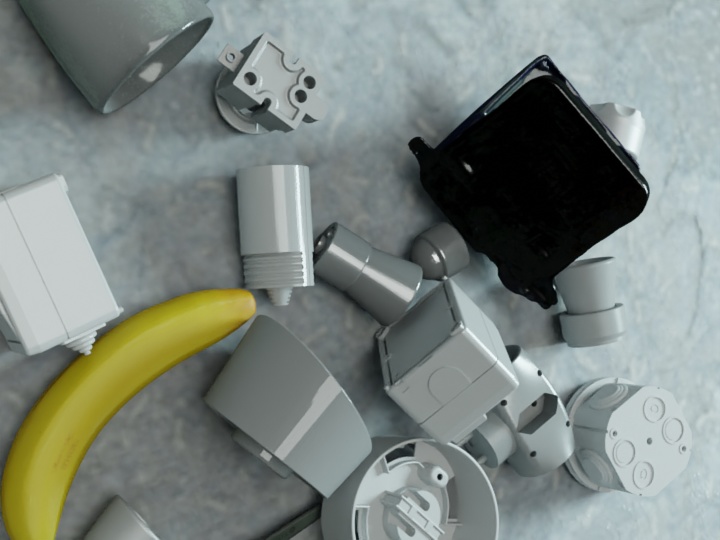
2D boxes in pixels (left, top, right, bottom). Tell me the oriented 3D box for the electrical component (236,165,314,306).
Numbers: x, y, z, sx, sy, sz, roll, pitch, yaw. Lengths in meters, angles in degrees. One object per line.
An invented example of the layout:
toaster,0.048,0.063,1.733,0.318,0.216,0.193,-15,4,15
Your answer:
electrical component,-0.050,-0.019,0.637,0.043,0.043,0.081,-3,89,-26

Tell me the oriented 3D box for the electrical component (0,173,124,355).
electrical component,-0.172,0.005,0.567,0.061,0.062,0.096,-26,99,-24

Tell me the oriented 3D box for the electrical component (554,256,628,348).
electrical component,0.157,0.022,0.734,0.045,0.045,0.055,-13,94,-25

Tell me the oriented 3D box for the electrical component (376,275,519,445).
electrical component,0.053,0.054,0.660,0.062,0.096,0.061,-41,108,12

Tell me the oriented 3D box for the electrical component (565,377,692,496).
electrical component,0.182,0.115,0.739,0.080,0.051,0.080,1,88,-25

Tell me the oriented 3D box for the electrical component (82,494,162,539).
electrical component,-0.143,0.161,0.588,0.065,0.044,0.044,-43,106,-16

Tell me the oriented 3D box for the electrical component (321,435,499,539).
electrical component,0.028,0.149,0.653,0.099,0.064,0.099,-2,93,-38

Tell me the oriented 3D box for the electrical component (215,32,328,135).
electrical component,-0.057,-0.105,0.630,0.066,0.055,0.048,35,74,-20

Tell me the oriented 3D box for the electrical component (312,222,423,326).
electrical component,0.000,0.000,0.662,0.065,0.044,0.044,32,75,-16

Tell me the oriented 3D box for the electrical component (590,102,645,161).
electrical component,0.172,-0.081,0.745,0.043,0.043,0.062,18,82,-24

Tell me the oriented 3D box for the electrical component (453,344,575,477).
electrical component,0.091,0.102,0.700,0.079,0.043,0.077,-35,103,-22

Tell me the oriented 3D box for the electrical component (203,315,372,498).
electrical component,-0.039,0.080,0.610,0.099,0.099,0.064,42,78,-18
